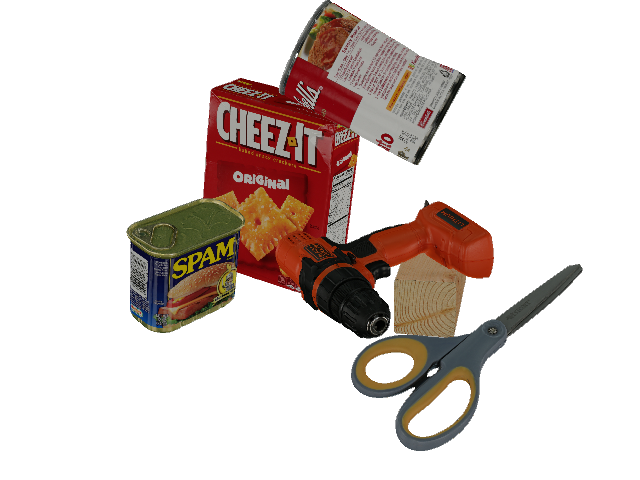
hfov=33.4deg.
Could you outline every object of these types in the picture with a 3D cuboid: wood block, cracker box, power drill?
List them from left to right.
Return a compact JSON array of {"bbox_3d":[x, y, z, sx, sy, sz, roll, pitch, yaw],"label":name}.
[{"bbox_3d":[-0.050,-0.059,1.210,0.164,0.214,0.072,18,27,24],"label":"cracker box"},{"bbox_3d":[0.071,0.024,1.032,0.187,0.057,0.185,-14,29,-23],"label":"power drill"},{"bbox_3d":[0.171,0.060,1.627,0.091,0.090,0.206,4,23,11],"label":"wood block"}]

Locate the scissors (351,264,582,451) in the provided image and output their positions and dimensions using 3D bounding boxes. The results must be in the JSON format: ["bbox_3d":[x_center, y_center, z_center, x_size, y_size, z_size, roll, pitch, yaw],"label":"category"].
[{"bbox_3d":[0.097,0.063,0.736,0.096,0.016,0.201,24,50,23],"label":"scissors"}]

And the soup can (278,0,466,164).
[{"bbox_3d":[0.034,-0.101,0.688,0.102,0.068,0.068,29,1,3],"label":"soup can"}]

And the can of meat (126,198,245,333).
[{"bbox_3d":[-0.117,0.022,0.922,0.058,0.084,0.101,32,39,34],"label":"can of meat"}]
